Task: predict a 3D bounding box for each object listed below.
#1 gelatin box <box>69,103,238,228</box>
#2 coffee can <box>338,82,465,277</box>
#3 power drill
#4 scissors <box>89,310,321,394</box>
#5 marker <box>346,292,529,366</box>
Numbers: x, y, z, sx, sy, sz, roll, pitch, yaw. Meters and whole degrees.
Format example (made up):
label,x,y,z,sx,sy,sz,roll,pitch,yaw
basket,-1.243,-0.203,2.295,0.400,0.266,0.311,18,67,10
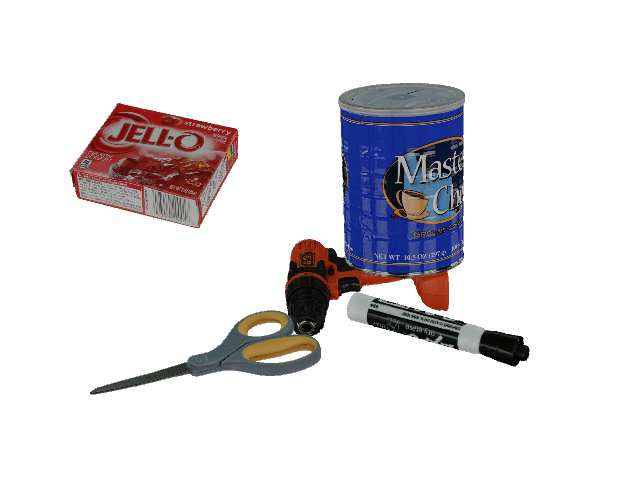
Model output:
label,x,y,z,sx,sy,sz,roll,pitch,yaw
gelatin box,-0.107,-0.051,0.699,0.089,0.030,0.073,14,46,11
coffee can,0.068,-0.052,0.888,0.103,0.140,0.103,-2,19,1
power drill,0.052,0.050,1.238,0.187,0.057,0.184,-2,28,1
scissors,-0.101,0.099,0.950,0.201,0.016,0.096,-5,30,-6
marker,0.073,0.056,0.669,0.121,0.020,0.020,14,7,29
